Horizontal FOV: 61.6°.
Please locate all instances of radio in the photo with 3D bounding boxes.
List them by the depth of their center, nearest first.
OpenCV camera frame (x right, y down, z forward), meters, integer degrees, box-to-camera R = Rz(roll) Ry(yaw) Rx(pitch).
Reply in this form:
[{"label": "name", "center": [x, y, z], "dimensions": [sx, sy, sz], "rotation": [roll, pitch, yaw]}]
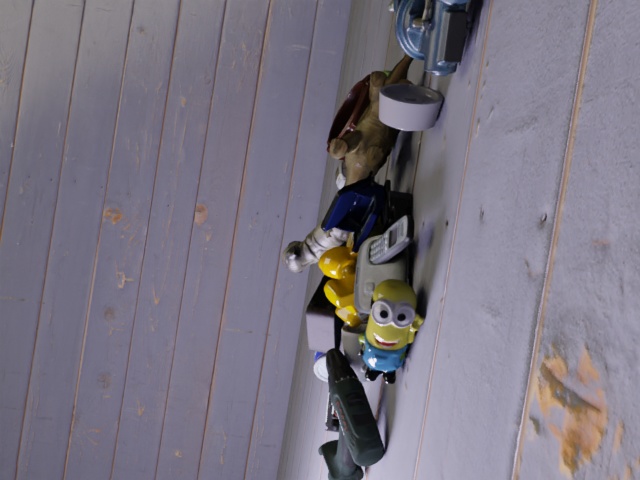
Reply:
[{"label": "radio", "center": [0.038, 0.144, 1.265], "dimensions": [0.230, 0.073, 0.130], "rotation": [-61, -27, -49]}]

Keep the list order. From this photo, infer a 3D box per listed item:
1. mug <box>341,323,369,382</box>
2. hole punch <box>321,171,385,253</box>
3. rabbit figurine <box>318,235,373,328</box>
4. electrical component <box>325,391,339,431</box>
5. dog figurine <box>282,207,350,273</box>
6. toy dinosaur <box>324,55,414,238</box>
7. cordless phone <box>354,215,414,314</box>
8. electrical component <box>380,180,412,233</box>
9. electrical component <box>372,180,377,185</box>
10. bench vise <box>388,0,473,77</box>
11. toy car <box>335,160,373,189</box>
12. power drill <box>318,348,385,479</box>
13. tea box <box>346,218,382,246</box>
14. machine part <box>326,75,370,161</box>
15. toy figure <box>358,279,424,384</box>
[{"label": "mug", "center": [0.088, 0.230, 1.071], "dimensions": [0.110, 0.081, 0.107], "rotation": [-154, 62, -72]}, {"label": "hole punch", "center": [0.079, -0.050, 1.043], "dimensions": [0.116, 0.092, 0.142], "rotation": [-32, -28, -47]}, {"label": "rabbit figurine", "center": [0.062, 0.062, 1.087], "dimensions": [0.162, 0.121, 0.173], "rotation": [-44, 39, -2]}, {"label": "electrical component", "center": [0.051, 0.392, 1.259], "dimensions": [0.134, 0.058, 0.115], "rotation": [114, 162, -70]}, {"label": "dog figurine", "center": [-0.001, 0.000, 1.301], "dimensions": [0.121, 0.190, 0.172], "rotation": [49, 160, 22]}, {"label": "toy dinosaur", "center": [0.104, -0.196, 1.125], "dimensions": [0.471, 0.105, 0.198], "rotation": [-60, -11, 16]}, {"label": "cordless phone", "center": [0.125, 0.046, 0.918], "dimensions": [0.184, 0.089, 0.146], "rotation": [121, 158, -66]}, {"label": "electrical component", "center": [0.145, -0.059, 1.035], "dimensions": [0.074, 0.048, 0.119], "rotation": [106, 172, -51]}, {"label": "electrical component", "center": [0.113, -0.112, 1.408], "dimensions": [0.102, 0.045, 0.078], "rotation": [-60, -31, 3]}, {"label": "bench vise", "center": [0.168, -0.378, 0.828], "dimensions": [0.241, 0.129, 0.223], "rotation": [-126, 22, -57]}, {"label": "toy car", "center": [0.094, -0.178, 1.517], "dimensions": [0.109, 0.103, 0.162], "rotation": [106, 173, -58]}, {"label": "power drill", "center": [0.050, 0.353, 1.033], "dimensions": [0.232, 0.086, 0.207], "rotation": [-120, 37, -52]}, {"label": "tea box", "center": [0.110, -0.003, 1.195], "dimensions": [0.169, 0.068, 0.098], "rotation": [108, 164, -53]}, {"label": "machine part", "center": [0.101, -0.316, 1.410], "dimensions": [0.201, 0.087, 0.201], "rotation": [-67, 15, -12]}, {"label": "toy figure", "center": [0.109, 0.148, 0.878], "dimensions": [0.089, 0.082, 0.180], "rotation": [-113, 23, -54]}]
